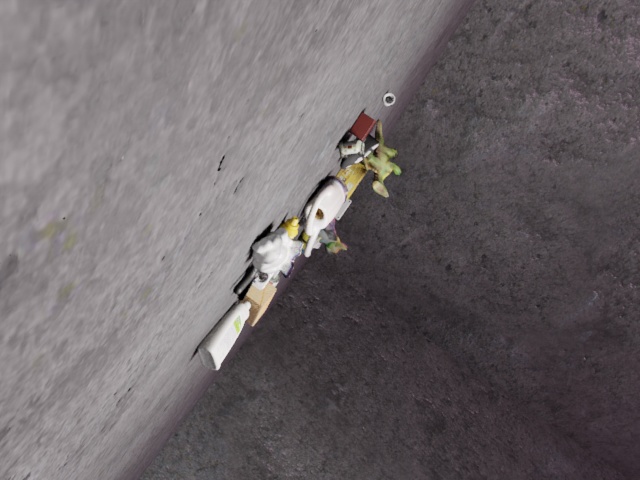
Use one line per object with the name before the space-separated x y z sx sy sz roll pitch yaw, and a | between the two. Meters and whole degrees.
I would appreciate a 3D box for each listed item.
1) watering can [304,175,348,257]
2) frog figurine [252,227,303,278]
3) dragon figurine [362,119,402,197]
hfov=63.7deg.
watering can | 0.006 -0.095 1.893 0.229 0.104 0.339 -53 166 -33
frog figurine | -0.137 0.027 1.388 0.136 0.125 0.158 -48 144 20
dragon figurine | 0.234 -0.356 2.135 0.121 0.416 0.241 -19 160 24
